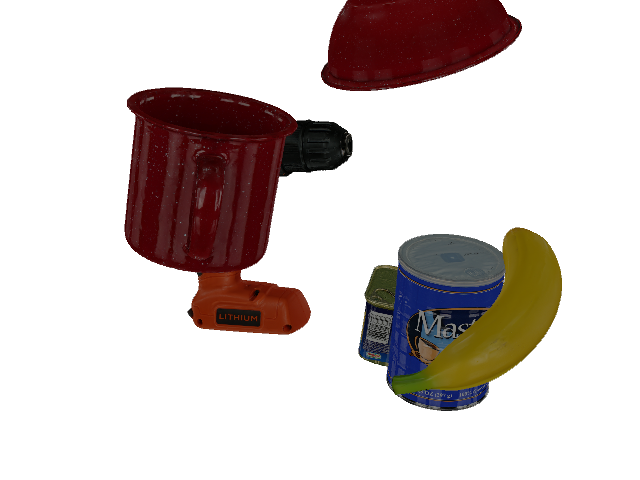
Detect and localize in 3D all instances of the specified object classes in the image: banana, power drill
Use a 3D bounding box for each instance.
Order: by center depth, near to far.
[{"bbox_3d":[0.118,0.040,0.683,0.070,0.037,0.197,13,33,28],"label":"banana"},{"bbox_3d":[-0.054,-0.015,0.921,0.185,0.188,0.057,2,17,23],"label":"power drill"}]

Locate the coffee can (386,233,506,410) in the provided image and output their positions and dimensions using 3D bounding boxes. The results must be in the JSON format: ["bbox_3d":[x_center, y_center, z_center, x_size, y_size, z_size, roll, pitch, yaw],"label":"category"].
[{"bbox_3d":[0.120,0.078,1.031,0.103,0.140,0.103,3,25,-2],"label":"coffee can"}]

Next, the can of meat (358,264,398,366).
[{"bbox_3d":[0.081,0.090,1.279,0.057,0.084,0.102,12,26,7],"label":"can of meat"}]

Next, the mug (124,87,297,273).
[{"bbox_3d":[-0.063,-0.029,0.583,0.093,0.081,0.117,6,21,-12],"label":"mug"}]

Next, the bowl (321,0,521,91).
[{"bbox_3d":[0.071,-0.172,0.832,0.162,0.055,0.162,-14,24,6],"label":"bowl"}]
